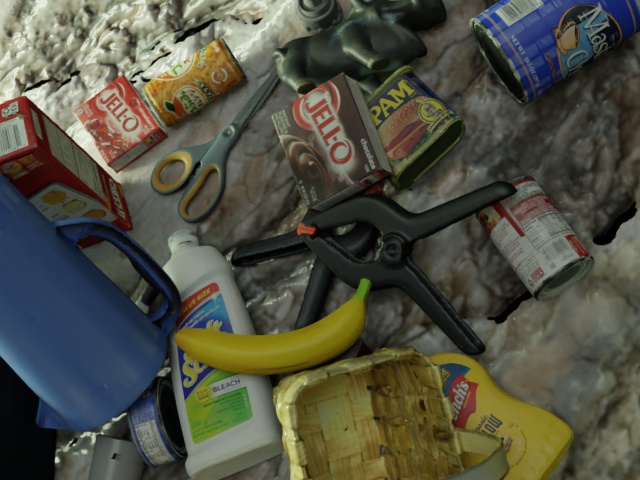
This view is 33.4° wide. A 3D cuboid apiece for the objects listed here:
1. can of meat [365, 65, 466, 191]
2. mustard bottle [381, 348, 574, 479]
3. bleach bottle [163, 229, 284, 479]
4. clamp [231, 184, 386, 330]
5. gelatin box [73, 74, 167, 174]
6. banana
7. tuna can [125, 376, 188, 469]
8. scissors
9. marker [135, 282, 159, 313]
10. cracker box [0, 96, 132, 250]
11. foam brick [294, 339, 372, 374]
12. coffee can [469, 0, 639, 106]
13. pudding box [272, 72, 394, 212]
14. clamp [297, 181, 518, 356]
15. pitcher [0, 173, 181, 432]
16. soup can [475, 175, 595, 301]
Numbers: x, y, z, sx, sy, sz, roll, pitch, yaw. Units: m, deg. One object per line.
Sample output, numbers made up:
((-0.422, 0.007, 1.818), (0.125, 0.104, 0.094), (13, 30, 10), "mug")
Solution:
((0.085, -0.112, 1.091), (0.102, 0.057, 0.084), (-43, 69, -1), "can of meat")
((0.130, 0.160, 0.986), (0.192, 0.058, 0.096), (34, 89, 23), "mustard bottle")
((-0.114, 0.106, 1.072), (0.102, 0.068, 0.251), (-24, 65, 7), "bleach bottle")
((-0.007, 0.001, 1.089), (0.120, 0.039, 0.171), (37, 82, 17), "clamp")
((-0.225, -0.131, 1.198), (0.073, 0.030, 0.089), (-36, 67, 2), "gelatin box")
((-0.039, 0.094, 1.007), (0.198, 0.037, 0.069), (-15, 53, 4), "banana")
((-0.158, 0.178, 1.046), (0.034, 0.086, 0.086), (-17, 68, 8), "tuna can")
((-0.118, -0.115, 1.170), (0.096, 0.016, 0.201), (18, 78, 20), "scissors")
((-0.201, 0.095, 1.122), (0.020, 0.020, 0.121), (24, 80, 21), "marker")
((-0.316, -0.048, 1.096), (0.164, 0.213, 0.072), (-21, 65, 8), "cracker box")
((0.009, 0.130, 1.033), (0.053, 0.051, 0.078), (19, 78, 20), "foam brick")
((0.234, -0.214, 1.057), (0.140, 0.102, 0.103), (-33, 67, 3), "coffee can")
((0.012, -0.096, 1.061), (0.090, 0.039, 0.113), (-29, 73, 25), "pudding box")
((0.078, 0.019, 1.020), (0.210, 0.036, 0.164), (6, 94, 21), "clamp")
((-0.255, 0.048, 0.999), (0.145, 0.242, 0.149), (-18, 32, 34), "pitcher")
((0.204, -0.002, 1.014), (0.068, 0.068, 0.102), (-34, 67, 3), "soup can")
